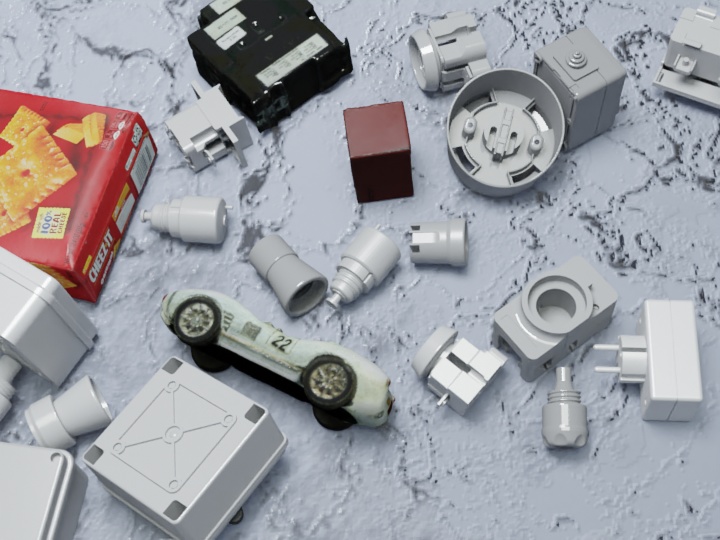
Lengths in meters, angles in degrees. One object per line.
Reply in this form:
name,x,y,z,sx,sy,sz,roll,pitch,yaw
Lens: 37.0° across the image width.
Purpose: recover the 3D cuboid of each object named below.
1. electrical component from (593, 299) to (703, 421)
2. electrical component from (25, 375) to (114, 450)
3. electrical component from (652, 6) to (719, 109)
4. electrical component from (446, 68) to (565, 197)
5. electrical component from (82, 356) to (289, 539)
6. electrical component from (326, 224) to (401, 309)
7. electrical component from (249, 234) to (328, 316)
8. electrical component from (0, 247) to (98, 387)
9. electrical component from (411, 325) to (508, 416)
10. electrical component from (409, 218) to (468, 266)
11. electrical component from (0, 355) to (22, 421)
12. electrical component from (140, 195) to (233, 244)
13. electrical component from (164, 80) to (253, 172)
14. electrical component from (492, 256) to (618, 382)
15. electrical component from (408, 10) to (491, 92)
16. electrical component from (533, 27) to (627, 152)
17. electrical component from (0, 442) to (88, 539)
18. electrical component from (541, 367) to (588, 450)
electrical component,0.219,0.069,0.832,0.076,0.047,0.083,1,63,5
electrical component,-0.229,0.115,0.847,0.055,0.045,0.045,-28,64,-9
electrical component,0.331,-0.181,0.945,0.121,0.063,0.078,23,67,16
electrical component,0.122,-0.114,0.923,0.099,0.064,0.099,0,74,-1
electrical component,-0.130,0.136,0.805,0.109,0.056,0.108,24,62,32
electrical component,0.000,0.000,0.891,0.040,0.040,0.078,33,70,19
electrical component,-0.063,0.001,0.896,0.044,0.044,0.065,-36,61,-14
electrical component,-0.266,0.036,0.853,0.078,0.113,0.057,28,71,18
electrical component,0.074,0.076,0.842,0.055,0.048,0.066,39,72,13
electrical component,0.066,-0.023,0.898,0.046,0.040,0.040,-1,62,11
electrical component,-0.298,0.098,0.863,0.043,0.043,0.062,26,66,17
electrical component,-0.150,-0.044,0.926,0.078,0.040,0.040,4,63,7
electrical component,-0.138,-0.125,0.967,0.064,0.042,0.081,-31,64,-10
electrical component,0.153,0.037,0.850,0.089,0.055,0.050,-34,65,-13
electrical component,0.079,-0.195,0.977,0.057,0.058,0.078,-16,62,-7
electrical component,0.189,-0.161,0.927,0.061,0.096,0.061,-29,64,-11
electrical component,-0.259,0.190,0.803,0.078,0.057,0.113,6,63,8
electrical component,0.156,0.105,0.822,0.035,0.035,0.061,1,73,5
